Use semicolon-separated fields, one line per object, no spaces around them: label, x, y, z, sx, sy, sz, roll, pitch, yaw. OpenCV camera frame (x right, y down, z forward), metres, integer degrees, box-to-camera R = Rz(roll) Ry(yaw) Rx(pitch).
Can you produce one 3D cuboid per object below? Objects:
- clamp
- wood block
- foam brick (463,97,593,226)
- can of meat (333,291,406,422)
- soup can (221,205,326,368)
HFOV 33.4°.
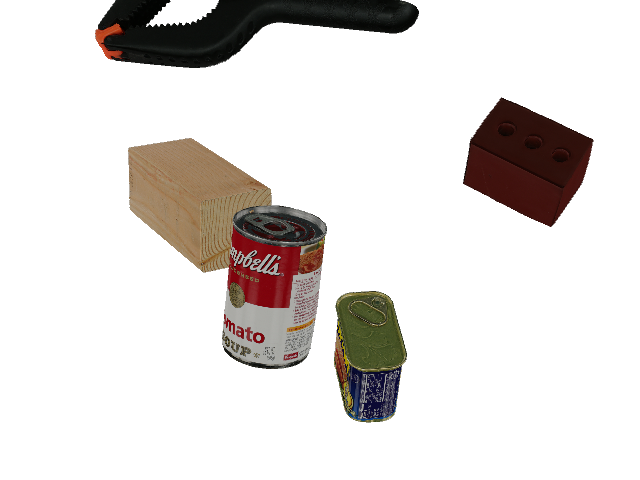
clamp;-0.049;-0.168;0.723;0.210;0.165;0.036;-32;-18;-5
wood block;-0.148;-0.047;1.279;0.090;0.090;0.206;-12;27;-30
foam brick;0.153;-0.057;0.788;0.078;0.053;0.051;28;-31;17
can of meat;0.045;0.115;1.043;0.057;0.084;0.102;-4;42;-8
soup can;-0.035;0.033;0.779;0.068;0.102;0.068;6;23;-3
